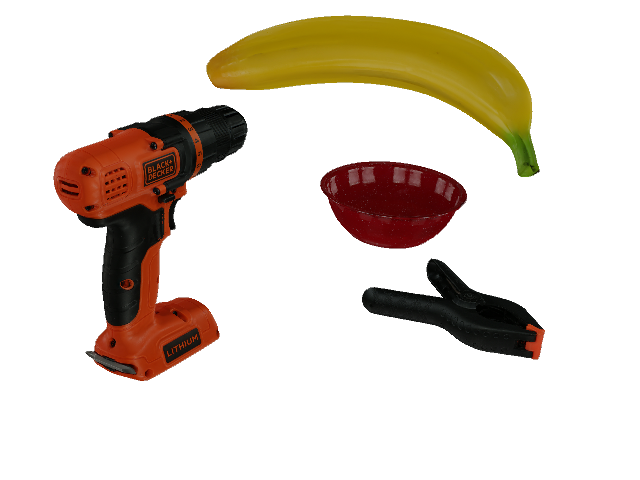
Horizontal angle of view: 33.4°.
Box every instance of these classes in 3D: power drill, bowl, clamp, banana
[{"bbox_3d":[-0.119,-0.002,0.814,0.057,0.188,0.184,14,26,34],"label":"power drill"},{"bbox_3d":[0.078,-0.034,1.182,0.162,0.055,0.162,4,25,-2],"label":"bowl"},{"bbox_3d":[0.139,0.063,1.015,0.172,0.039,0.120,21,35,26],"label":"clamp"},{"bbox_3d":[0.035,-0.094,0.593,0.198,0.069,0.037,17,-31,18],"label":"banana"}]
